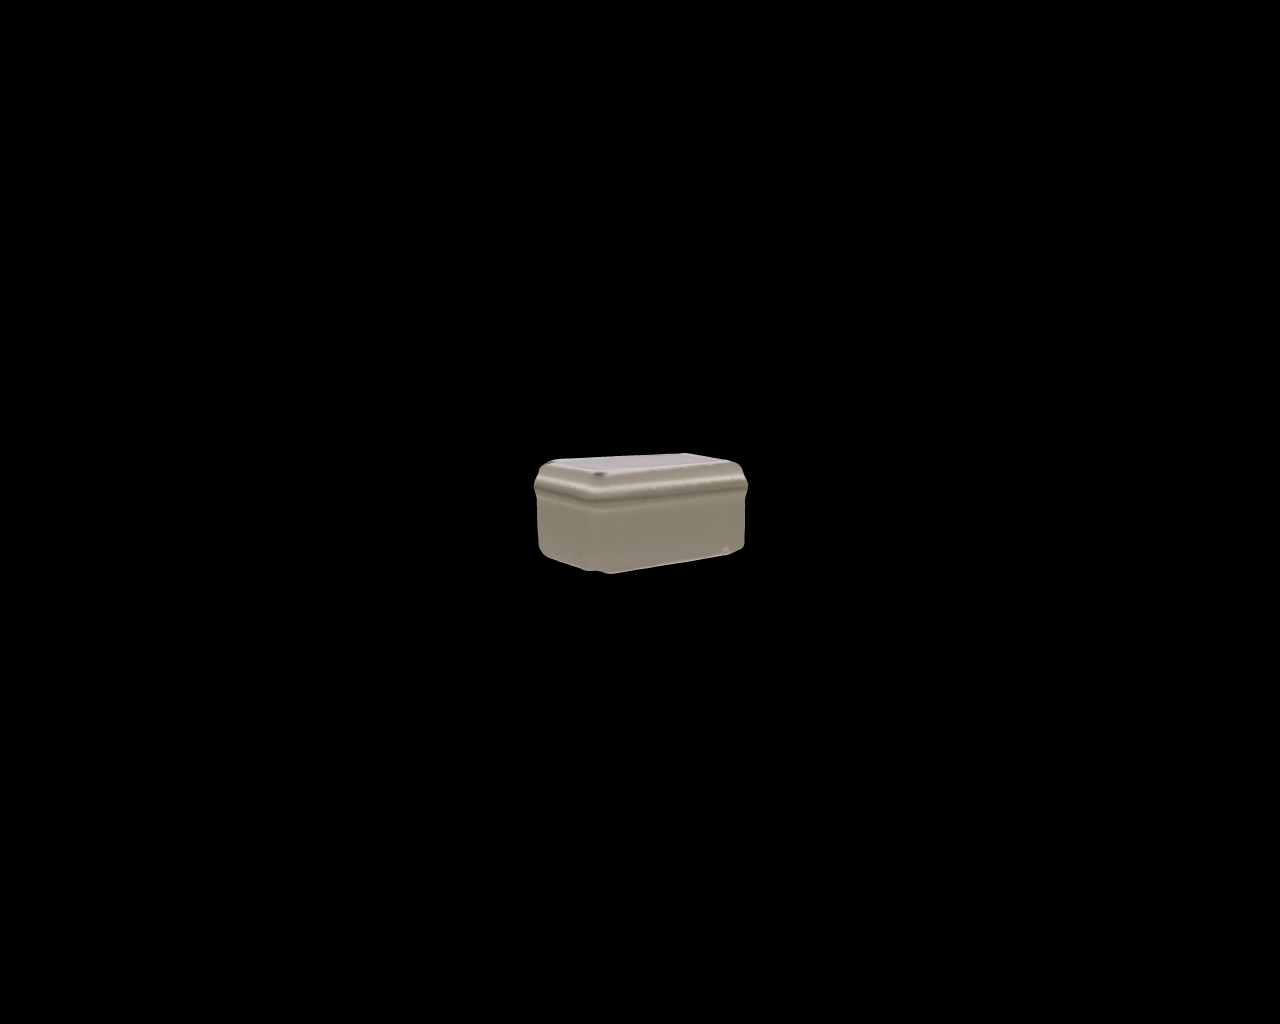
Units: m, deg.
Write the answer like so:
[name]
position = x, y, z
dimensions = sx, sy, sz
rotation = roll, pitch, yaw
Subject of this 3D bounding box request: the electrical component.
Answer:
[electrical component]
position = 0.001, -0.003, 0.650
dimensions = 0.113, 0.057, 0.078
rotation = -6, 11, -32
